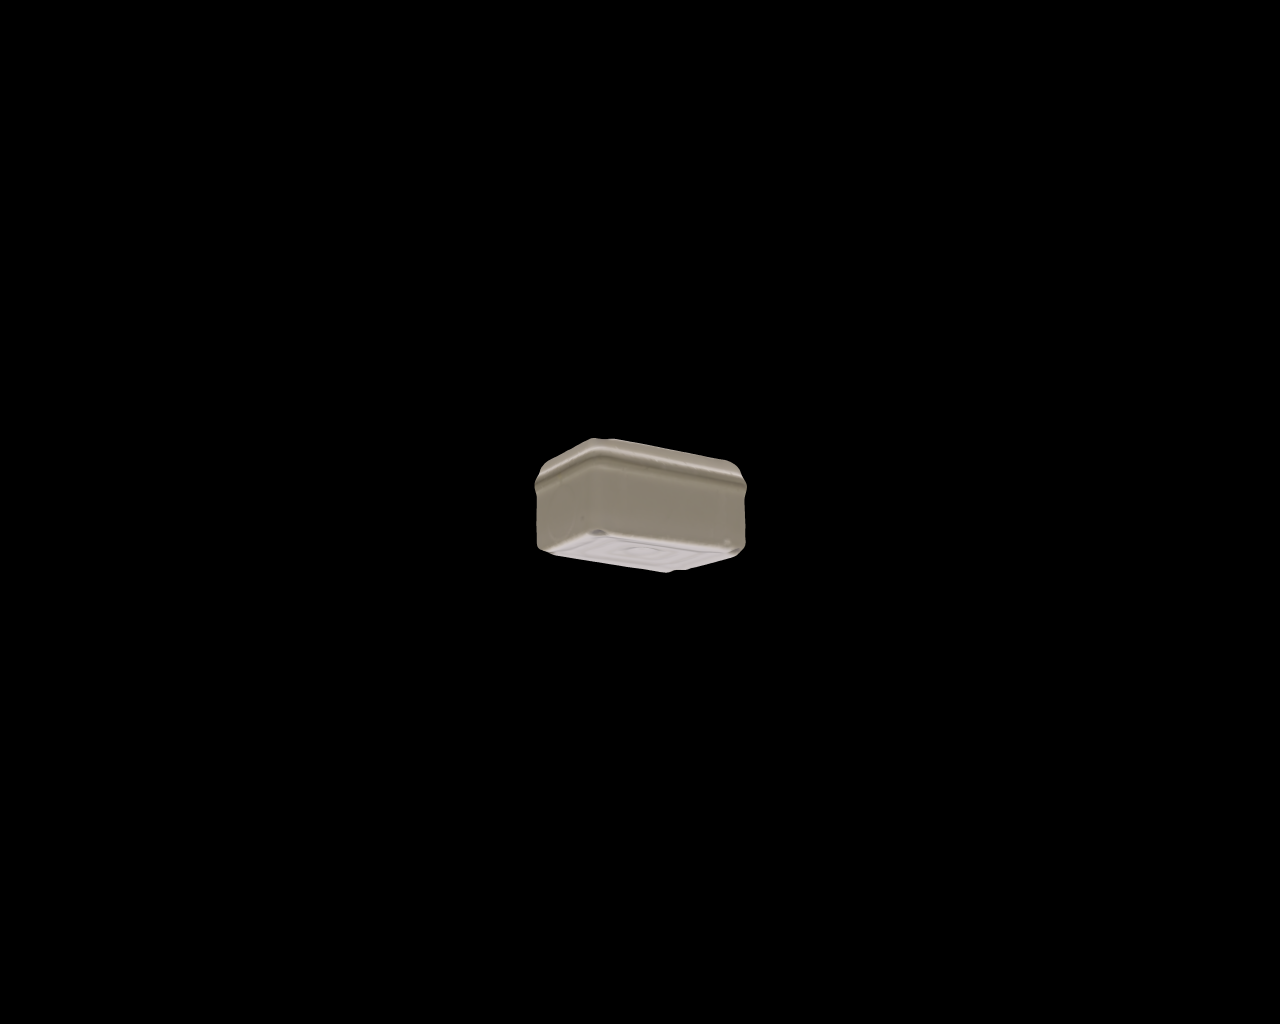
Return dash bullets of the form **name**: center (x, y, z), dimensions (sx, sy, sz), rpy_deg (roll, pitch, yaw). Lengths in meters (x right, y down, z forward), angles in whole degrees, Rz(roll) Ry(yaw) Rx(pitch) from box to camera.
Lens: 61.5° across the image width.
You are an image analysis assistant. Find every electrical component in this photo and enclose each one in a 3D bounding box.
- **electrical component**: center (0.001, -0.003, 0.650), dimensions (0.113, 0.057, 0.078), rpy_deg (10, -18, -33)
